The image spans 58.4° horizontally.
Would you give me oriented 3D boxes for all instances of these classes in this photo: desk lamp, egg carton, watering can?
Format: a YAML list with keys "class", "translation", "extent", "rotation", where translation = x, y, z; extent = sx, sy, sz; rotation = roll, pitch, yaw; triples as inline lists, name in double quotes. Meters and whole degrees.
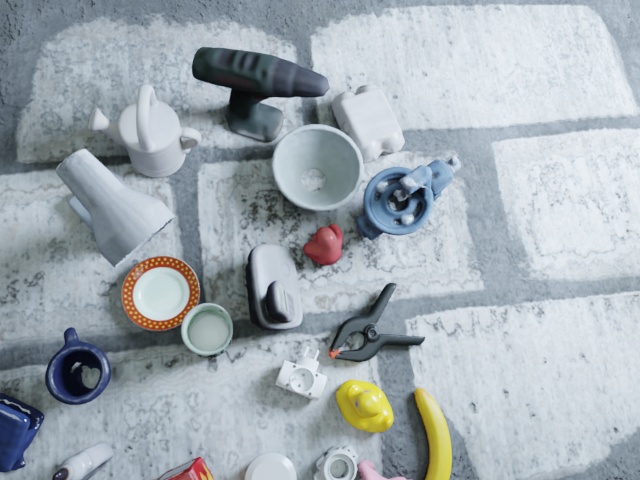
- class: "desk lamp"
  translation: [-0.327, -0.046, 0.907]
  extent: [0.203, 0.213, 0.118]
  rotation: [45, 73, 6]
- class: "egg carton"
  translation: [0.090, -0.222, 1.092]
  extent: [0.107, 0.069, 0.150]
  rotation: [-22, 79, -13]
- class: "watering can"
  translation: [-0.293, -0.184, 0.960]
  extent: [0.173, 0.194, 0.101]
  rotation: [-16, 77, -12]

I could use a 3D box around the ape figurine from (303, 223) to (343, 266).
- class: "ape figurine"
  translation: [0.009, 0.004, 1.006]
  extent: [0.078, 0.092, 0.076]
  rotation: [-17, 78, -12]

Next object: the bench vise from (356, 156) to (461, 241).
- class: "bench vise"
  translation: [0.159, -0.100, 0.990]
  extent: [0.121, 0.219, 0.208]
  rotation: [36, 73, 3]

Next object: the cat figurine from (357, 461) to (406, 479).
- class: "cat figurine"
  translation: [0.117, 0.401, 0.897]
  extent: [0.128, 0.117, 0.067]
  rotation: [22, 73, -1]

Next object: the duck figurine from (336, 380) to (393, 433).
- class: "duck figurine"
  translation: [0.079, 0.274, 0.944]
  extent: [0.104, 0.086, 0.077]
  rotation: [39, 73, 4]

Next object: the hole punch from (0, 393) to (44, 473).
- class: "hole punch"
  translation: [-0.486, 0.289, 0.854]
  extent: [0.108, 0.091, 0.101]
  rotation: [24, 73, -1]

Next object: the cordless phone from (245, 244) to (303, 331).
- class: "cordless phone"
  translation: [-0.072, 0.069, 0.927]
  extent: [0.094, 0.185, 0.147]
  rotation: [-10, 76, -11]

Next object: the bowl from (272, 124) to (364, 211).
- class: "bowl"
  translation: [-0.007, -0.122, 1.047]
  extent: [0.167, 0.074, 0.167]
  rotation: [2, 74, -8]

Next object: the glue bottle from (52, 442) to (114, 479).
- class: "glue bottle"
  translation: [-0.349, 0.329, 0.820]
  extent: [0.078, 0.173, 0.037]
  rotation: [-39, 83, -16]

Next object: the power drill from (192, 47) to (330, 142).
- class: "power drill"
  translation: [-0.105, -0.255, 1.000]
  extent: [0.229, 0.208, 0.076]
  rotation: [16, 73, -4]

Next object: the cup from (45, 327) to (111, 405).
- class: "cup"
  translation: [-0.371, 0.198, 0.894]
  extent: [0.092, 0.095, 0.118]
  rotation: [-16, 77, -12]
